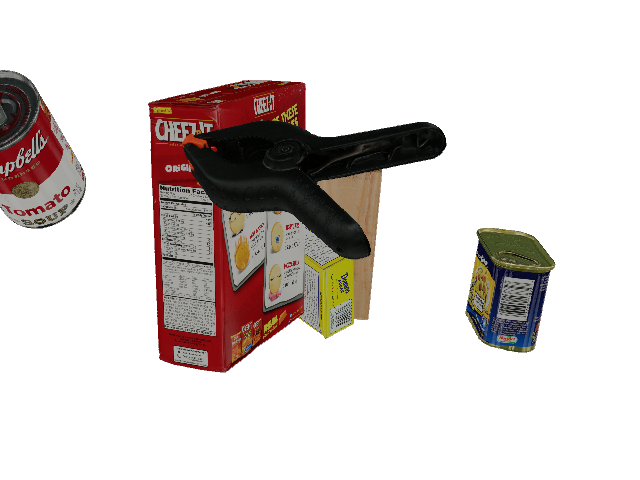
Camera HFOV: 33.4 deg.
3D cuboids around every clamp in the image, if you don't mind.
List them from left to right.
[{"bbox_3d":[-0.017,-0.037,0.666,0.172,0.039,0.120,3,35,24],"label":"clamp"}]

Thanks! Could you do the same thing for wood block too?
[{"bbox_3d":[0.028,-0.012,1.384,0.090,0.206,0.090,5,25,2],"label":"wood block"}]

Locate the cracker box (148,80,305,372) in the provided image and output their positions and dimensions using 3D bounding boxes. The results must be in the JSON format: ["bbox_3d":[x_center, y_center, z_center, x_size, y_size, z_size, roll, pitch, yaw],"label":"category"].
[{"bbox_3d":[-0.074,-0.019,0.891,0.072,0.214,0.164,6,16,22],"label":"cracker box"}]

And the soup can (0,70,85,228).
[{"bbox_3d":[-0.212,-0.061,0.749,0.068,0.068,0.102,0,-29,9],"label":"soup can"}]

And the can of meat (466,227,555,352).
[{"bbox_3d":[0.171,0.045,0.977,0.057,0.084,0.102,6,18,-5],"label":"can of meat"}]

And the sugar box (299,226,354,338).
[{"bbox_3d":[-0.037,0.020,1.127,0.048,0.093,0.176,-25,42,-30],"label":"sugar box"}]
